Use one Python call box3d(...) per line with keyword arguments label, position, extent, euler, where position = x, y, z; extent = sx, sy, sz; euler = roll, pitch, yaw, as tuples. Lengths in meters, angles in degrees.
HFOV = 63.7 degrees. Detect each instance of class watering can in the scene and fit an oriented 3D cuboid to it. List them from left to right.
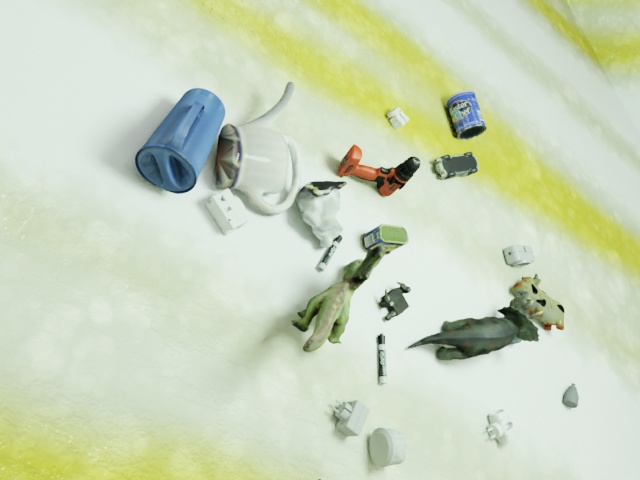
box3d(label="watering can", position=(-0.144, -0.235, 1.253), extent=(0.224, 0.103, 0.350), euler=(4, 80, -35))

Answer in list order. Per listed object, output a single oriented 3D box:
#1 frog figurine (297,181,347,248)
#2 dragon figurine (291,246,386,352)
box3d(label="frog figurine", position=(0.004, -0.066, 1.304), extent=(0.139, 0.123, 0.157), euler=(-45, 140, -61))
box3d(label="dragon figurine", position=(0.057, 0.107, 1.126), extent=(0.122, 0.411, 0.242), euler=(34, 93, 1))
